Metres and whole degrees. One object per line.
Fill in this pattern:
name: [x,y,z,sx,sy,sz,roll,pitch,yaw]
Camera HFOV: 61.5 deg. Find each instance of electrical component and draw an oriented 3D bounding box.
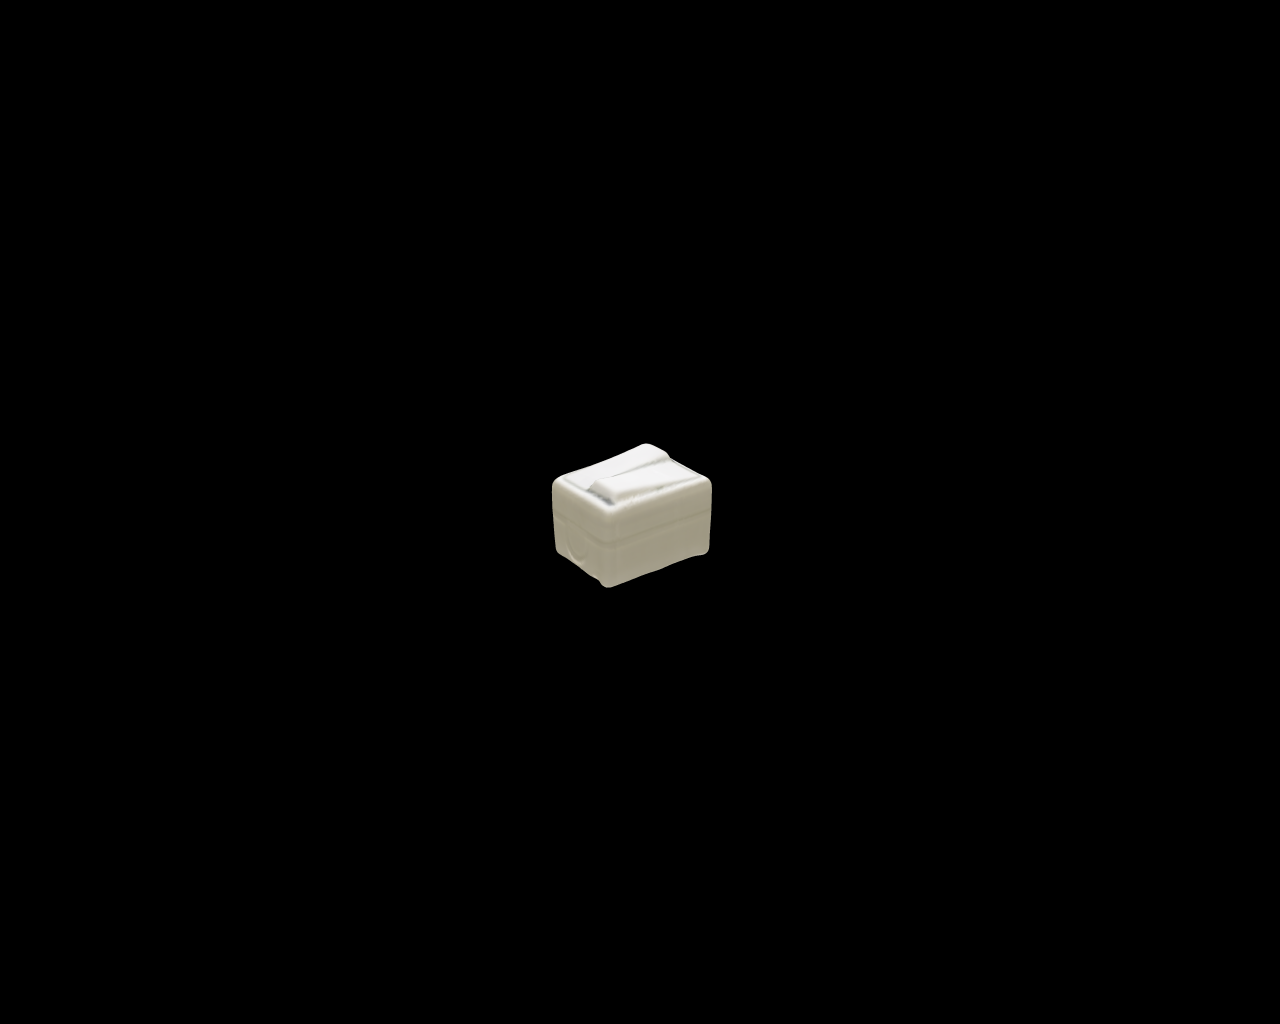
electrical component: [0.001,-0.003,0.650,0.096,0.061,0.062,-18,32,-31]
